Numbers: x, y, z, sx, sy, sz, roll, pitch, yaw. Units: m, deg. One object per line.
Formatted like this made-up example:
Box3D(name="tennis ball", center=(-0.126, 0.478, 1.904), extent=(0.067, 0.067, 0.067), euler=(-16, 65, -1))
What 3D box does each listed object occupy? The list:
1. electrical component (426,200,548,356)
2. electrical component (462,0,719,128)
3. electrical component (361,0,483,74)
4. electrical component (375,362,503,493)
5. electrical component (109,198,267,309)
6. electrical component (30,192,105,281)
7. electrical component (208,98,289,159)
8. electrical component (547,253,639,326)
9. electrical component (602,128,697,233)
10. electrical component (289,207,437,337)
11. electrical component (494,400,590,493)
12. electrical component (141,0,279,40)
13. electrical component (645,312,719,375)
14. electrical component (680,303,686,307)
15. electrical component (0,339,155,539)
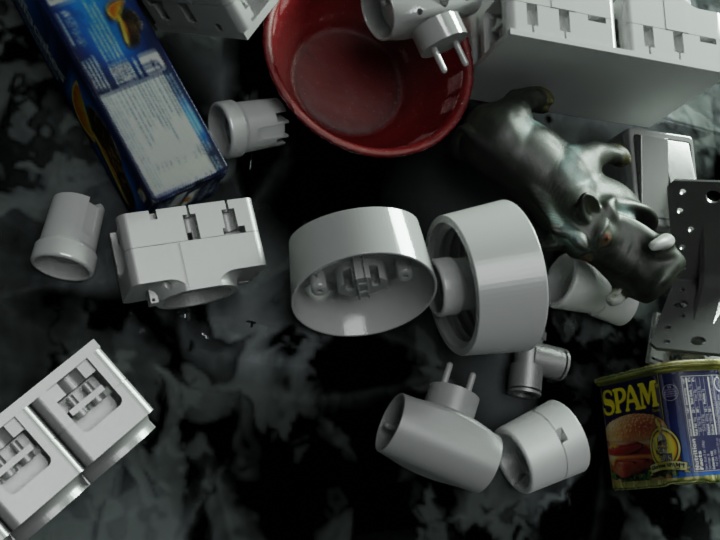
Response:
Box3D(name="electrical component", center=(0.079, 0.008, 0.748), extent=(0.060, 0.108, 0.108), euler=(-9, 78, -16))
Box3D(name="electrical component", center=(0.174, -0.171, 0.834), extent=(0.186, 0.105, 0.060), euler=(6, 73, -19))
Box3D(name="electrical component", center=(0.051, -0.177, 0.761), extent=(0.077, 0.043, 0.079), euler=(-22, 84, -25))
Box3D(name="electrical component", center=(0.060, 0.103, 0.746), extent=(0.077, 0.043, 0.079), euler=(25, 68, -12))
Box3D(name="electrical component", center=(-0.113, -0.009, 0.708), extent=(0.089, 0.050, 0.055), euler=(-9, 78, -22))
Box3D(name="electrical component", center=(-0.186, -0.022, 0.691), extent=(0.040, 0.040, 0.046), euler=(16, 64, -16))
Box3D(name="electrical component", center=(-0.078, -0.101, 0.755), extent=(0.046, 0.040, 0.040), euler=(-14, 80, -29))
Box3D(name="electrical component", center=(0.179, 0.018, 0.818), extent=(0.065, 0.044, 0.044), euler=(20, 69, -19))
Box3D(name="electrical component", center=(0.228, -0.071, 0.850), extent=(0.062, 0.061, 0.096), euler=(5, 73, -19))
Box3D(name="electrical component", center=(0.000, 0.000, 0.726), extent=(0.099, 0.099, 0.064), euler=(-2, 69, -21))
Box3D(name="electrical component", center=(0.127, 0.126, 0.759), extent=(0.047, 0.055, 0.055), euler=(-20, 83, -21))
Box3D(name="electrical component", center=(-0.085, -0.239, 0.755), extent=(0.150, 0.089, 0.061), euler=(-58, 141, -24))
Box3D(name="electrical component", center=(0.265, 0.061, 0.825), extent=(0.081, 0.064, 0.042), euler=(19, 68, -14))
Box3D(name="electrical component", center=(0.296, -0.007, 0.847), extent=(0.044, 0.079, 0.077), euler=(33, 66, -9))
Box3D(name="electrical component", center=(-0.196, 0.118, 0.618), extent=(0.150, 0.089, 0.061), euler=(-42, 92, -26))
